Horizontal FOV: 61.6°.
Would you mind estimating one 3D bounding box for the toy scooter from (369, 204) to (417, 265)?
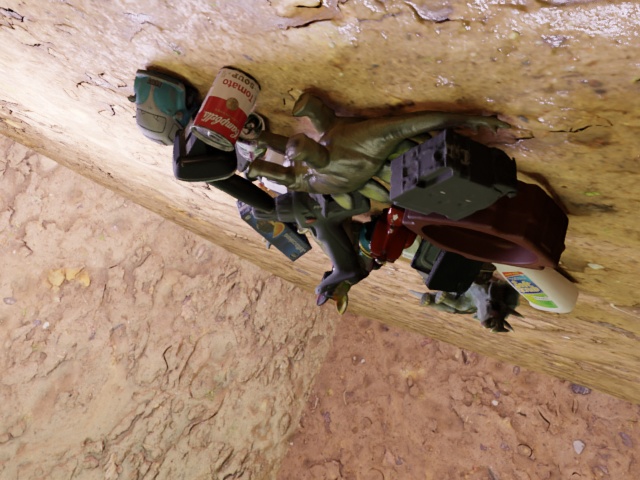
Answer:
[{"bbox_3d":[0.141,-0.007,1.026,0.075,0.135,0.183,19,170,15],"label":"toy scooter"}]

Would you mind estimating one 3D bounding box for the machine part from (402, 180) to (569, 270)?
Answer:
[{"bbox_3d":[0.243,-0.030,0.794,0.202,0.087,0.201,8,167,45],"label":"machine part"}]

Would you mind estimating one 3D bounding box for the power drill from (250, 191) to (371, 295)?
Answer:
[{"bbox_3d":[-0.002,-0.003,1.044,0.232,0.207,0.086,-16,176,8],"label":"power drill"}]

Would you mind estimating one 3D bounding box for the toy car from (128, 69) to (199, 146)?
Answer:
[{"bbox_3d":[-0.273,-0.219,0.941,0.109,0.103,0.161,23,167,8],"label":"toy car"}]

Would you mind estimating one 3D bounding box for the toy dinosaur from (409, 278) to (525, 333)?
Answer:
[{"bbox_3d":[0.371,0.146,1.371,0.192,0.131,0.405,24,175,-5],"label":"toy dinosaur"}]

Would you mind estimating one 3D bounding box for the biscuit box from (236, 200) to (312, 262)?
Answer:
[{"bbox_3d":[-0.098,-0.031,1.189,0.202,0.063,0.059,43,-164,-45],"label":"biscuit box"}]

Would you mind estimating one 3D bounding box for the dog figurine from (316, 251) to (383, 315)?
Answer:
[{"bbox_3d":[0.078,0.092,1.421,0.109,0.219,0.191,21,169,30],"label":"dog figurine"}]

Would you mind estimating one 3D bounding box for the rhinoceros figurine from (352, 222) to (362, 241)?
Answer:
[{"bbox_3d":[0.023,-0.025,1.347,0.191,0.073,0.112,16,168,31],"label":"rhinoceros figurine"}]

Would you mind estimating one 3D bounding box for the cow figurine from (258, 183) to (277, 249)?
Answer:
[{"bbox_3d":[-0.104,-0.051,1.305,0.086,0.127,0.194,4,164,7],"label":"cow figurine"}]

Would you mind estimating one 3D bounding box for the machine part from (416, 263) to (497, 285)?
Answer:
[{"bbox_3d":[0.289,0.054,1.165,0.079,0.079,0.243,29,169,-27],"label":"machine part"}]

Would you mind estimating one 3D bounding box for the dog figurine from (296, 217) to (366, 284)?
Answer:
[{"bbox_3d":[0.051,0.014,1.165,0.190,0.121,0.172,54,-179,-9],"label":"dog figurine"}]

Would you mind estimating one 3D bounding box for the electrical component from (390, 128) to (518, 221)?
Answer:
[{"bbox_3d":[0.153,-0.071,0.659,0.115,0.058,0.134,16,158,-25],"label":"electrical component"}]

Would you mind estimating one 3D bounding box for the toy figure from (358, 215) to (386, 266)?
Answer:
[{"bbox_3d":[0.127,-0.005,1.216,0.089,0.082,0.180,32,177,16],"label":"toy figure"}]

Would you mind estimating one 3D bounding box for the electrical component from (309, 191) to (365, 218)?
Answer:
[{"bbox_3d":[0.047,-0.089,0.961,0.047,0.119,0.075,89,159,-44],"label":"electrical component"}]

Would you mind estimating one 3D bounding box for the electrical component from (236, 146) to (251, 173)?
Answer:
[{"bbox_3d":[-0.157,-0.165,1.066,0.094,0.021,0.063,40,133,3],"label":"electrical component"}]

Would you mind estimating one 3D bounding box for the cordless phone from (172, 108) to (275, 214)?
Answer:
[{"bbox_3d":[-0.153,-0.122,0.904,0.184,0.088,0.147,31,-158,-31],"label":"cordless phone"}]

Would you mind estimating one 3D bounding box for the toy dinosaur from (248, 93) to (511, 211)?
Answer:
[{"bbox_3d":[0.040,-0.124,0.772,0.198,0.105,0.472,20,167,-28],"label":"toy dinosaur"}]

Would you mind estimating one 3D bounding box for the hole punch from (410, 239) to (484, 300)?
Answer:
[{"bbox_3d":[0.251,0.036,1.046,0.116,0.142,0.092,11,-158,-28],"label":"hole punch"}]

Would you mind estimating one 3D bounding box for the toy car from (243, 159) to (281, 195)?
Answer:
[{"bbox_3d":[-0.085,-0.121,1.154,0.201,0.056,0.074,33,168,-36],"label":"toy car"}]
